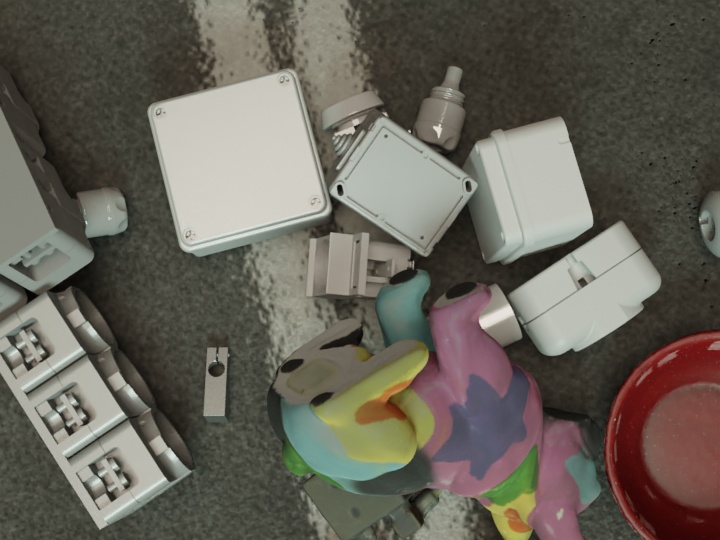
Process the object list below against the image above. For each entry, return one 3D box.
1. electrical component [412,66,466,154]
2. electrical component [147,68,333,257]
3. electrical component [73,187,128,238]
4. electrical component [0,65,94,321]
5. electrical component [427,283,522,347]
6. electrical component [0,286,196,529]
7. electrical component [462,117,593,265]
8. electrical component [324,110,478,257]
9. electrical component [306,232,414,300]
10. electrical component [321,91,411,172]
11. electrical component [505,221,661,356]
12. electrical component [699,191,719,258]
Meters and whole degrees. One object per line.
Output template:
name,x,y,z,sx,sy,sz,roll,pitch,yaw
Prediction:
electrical component,0.061,-0.117,0.778,0.035,0.035,0.061,16,82,3
electrical component,-0.084,-0.075,0.766,0.109,0.056,0.108,-15,84,0
electrical component,-0.199,-0.039,0.769,0.061,0.035,0.035,-11,83,-22
electrical component,-0.267,-0.058,0.739,0.105,0.060,0.186,-33,63,4
electrical component,0.068,0.046,0.756,0.081,0.043,0.043,-25,84,-1
electrical component,-0.180,0.091,0.735,0.062,0.089,0.150,-34,84,-2
electrical component,0.109,-0.050,0.730,0.057,0.113,0.078,-15,84,-3
electrical component,0.020,-0.064,0.723,0.096,0.061,0.061,33,98,-13
electrical component,0.000,0.000,0.751,0.064,0.081,0.042,7,84,-21
electrical component,0.002,-0.095,0.772,0.066,0.048,0.055,-23,92,-1
electrical component,0.158,0.017,0.751,0.095,0.053,0.059,-33,84,-2
electrical component,0.275,-0.036,0.760,0.062,0.048,0.048,-9,84,-6
